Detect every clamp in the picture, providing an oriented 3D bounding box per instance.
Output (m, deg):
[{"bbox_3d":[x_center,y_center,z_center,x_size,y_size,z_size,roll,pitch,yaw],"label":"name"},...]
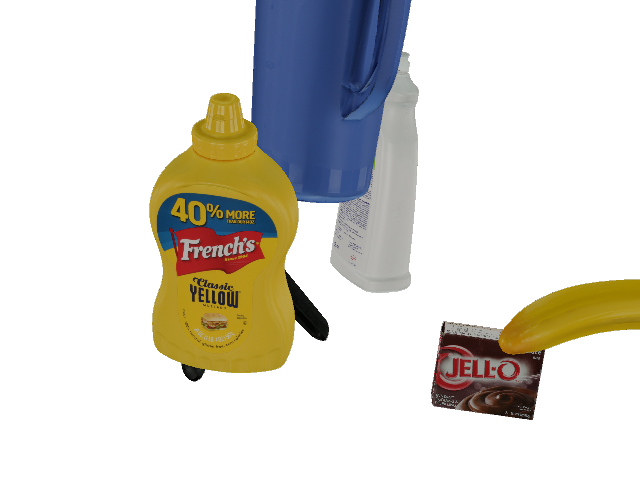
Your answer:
[{"bbox_3d":[-0.065,0.016,0.998,0.164,0.210,0.036,-5,-1,-40],"label":"clamp"}]

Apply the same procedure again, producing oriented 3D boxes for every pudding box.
[{"bbox_3d":[0.182,0.141,1.158,0.113,0.090,0.039,6,23,4],"label":"pudding box"}]

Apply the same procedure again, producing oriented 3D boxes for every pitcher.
[{"bbox_3d":[0.008,-0.157,0.906,0.145,0.243,0.149,9,16,11],"label":"pitcher"}]

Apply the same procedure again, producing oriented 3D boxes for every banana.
[{"bbox_3d":[0.224,0.057,0.777,0.197,0.037,0.069,2,35,-3],"label":"banana"}]

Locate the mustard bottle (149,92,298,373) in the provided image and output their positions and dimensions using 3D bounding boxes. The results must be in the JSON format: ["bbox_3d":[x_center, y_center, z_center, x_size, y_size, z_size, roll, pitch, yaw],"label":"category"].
[{"bbox_3d":[-0.063,-0.005,0.700,0.096,0.192,0.058,8,31,9],"label":"mustard bottle"}]

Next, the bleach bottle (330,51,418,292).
[{"bbox_3d":[0.068,-0.077,1.154,0.068,0.251,0.103,-5,23,-30],"label":"bleach bottle"}]
